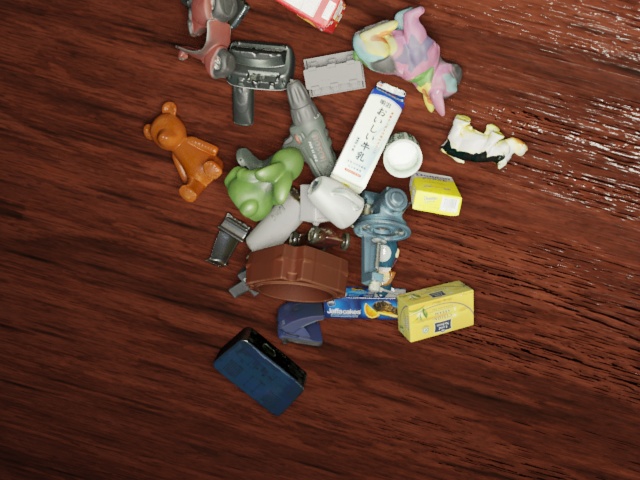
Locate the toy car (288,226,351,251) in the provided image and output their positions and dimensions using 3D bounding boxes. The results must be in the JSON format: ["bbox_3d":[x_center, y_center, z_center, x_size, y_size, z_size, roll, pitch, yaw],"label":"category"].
[{"bbox_3d":[-0.002,-0.004,1.179,0.089,0.202,0.053,14,80,-18],"label":"toy car"}]

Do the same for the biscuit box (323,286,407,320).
[{"bbox_3d":[0.110,0.154,1.312,0.203,0.059,0.062,0,111,8],"label":"biscuit box"}]

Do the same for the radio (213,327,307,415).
[{"bbox_3d":[-0.153,0.343,1.414,0.229,0.073,0.131,41,109,-10],"label":"radio"}]

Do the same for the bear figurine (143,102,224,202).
[{"bbox_3d":[-0.309,-0.201,1.200,0.120,0.132,0.195,-37,108,16],"label":"bear figurine"}]

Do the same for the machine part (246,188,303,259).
[{"bbox_3d":[-0.095,-0.038,1.257,0.079,0.079,0.243,40,111,-8],"label":"machine part"}]

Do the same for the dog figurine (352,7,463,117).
[{"bbox_3d":[0.182,-0.344,1.085,0.192,0.108,0.219,-26,110,-1],"label":"dog figurine"}]

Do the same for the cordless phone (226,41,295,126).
[{"bbox_3d":[-0.131,-0.328,1.163,0.147,0.089,0.184,7,123,3],"label":"cordless phone"}]

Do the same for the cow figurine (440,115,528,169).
[{"bbox_3d":[0.349,-0.196,1.144,0.167,0.068,0.098,22,118,3],"label":"cow figurine"}]

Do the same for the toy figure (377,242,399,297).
[{"bbox_3d":[0.147,0.058,1.255,0.064,0.058,0.154,5,91,43],"label":"toy figure"}]

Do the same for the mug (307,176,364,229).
[{"bbox_3d":[0.032,-0.083,1.109,0.107,0.110,0.081,34,77,-23],"label":"mug"}]

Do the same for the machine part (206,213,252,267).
[{"bbox_3d":[-0.225,0.007,1.312,0.084,0.039,0.138,31,111,-5],"label":"machine part"}]

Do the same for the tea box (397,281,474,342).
[{"bbox_3d":[0.270,0.164,1.258,0.170,0.068,0.098,-14,111,-15],"label":"tea box"}]

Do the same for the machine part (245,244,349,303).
[{"bbox_3d":[-0.052,0.083,1.219,0.201,0.087,0.202,22,154,-39],"label":"machine part"}]

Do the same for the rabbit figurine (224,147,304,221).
[{"bbox_3d":[-0.108,-0.130,1.115,0.170,0.159,0.121,-43,104,7],"label":"rabbit figurine"}]

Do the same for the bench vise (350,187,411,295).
[{"bbox_3d":[0.115,-0.002,1.154,0.129,0.224,0.240,15,69,-25],"label":"bench vise"}]

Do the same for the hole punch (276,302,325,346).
[{"bbox_3d":[-0.046,0.191,1.314,0.116,0.142,0.092,7,114,-10],"label":"hole punch"}]

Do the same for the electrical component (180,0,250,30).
[{"bbox_3d":[-0.214,-0.501,1.109,0.134,0.058,0.115,37,113,-7],"label":"electrical component"}]

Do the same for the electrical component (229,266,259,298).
[{"bbox_3d":[-0.167,0.099,1.335,0.119,0.048,0.074,-35,102,18],"label":"electrical component"}]

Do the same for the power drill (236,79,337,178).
[{"bbox_3d":[-0.079,-0.212,1.182,0.207,0.086,0.231,-27,117,12],"label":"power drill"}]

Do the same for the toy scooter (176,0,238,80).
[{"bbox_3d":[-0.233,-0.415,1.073,0.135,0.075,0.183,7,102,31],"label":"toy scooter"}]
